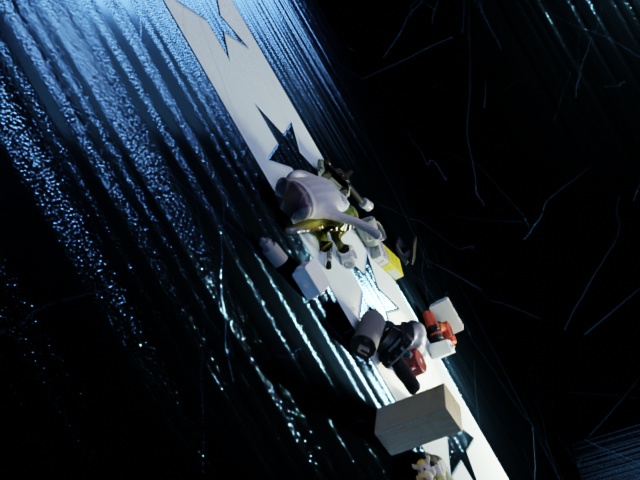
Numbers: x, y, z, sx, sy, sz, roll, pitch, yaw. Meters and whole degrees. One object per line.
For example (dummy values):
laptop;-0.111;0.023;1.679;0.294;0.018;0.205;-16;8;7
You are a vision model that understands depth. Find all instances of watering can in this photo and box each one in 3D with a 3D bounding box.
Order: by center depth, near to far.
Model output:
watering can;0.009;-0.103;1.508;0.226;0.102;0.352;-13;47;-46

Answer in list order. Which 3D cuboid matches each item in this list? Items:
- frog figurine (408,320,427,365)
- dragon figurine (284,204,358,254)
frog figurine;0.325;0.358;1.744;0.161;0.123;0.136;53;1;12
dragon figurine;0.005;-0.083;1.654;0.409;0.120;0.247;10;33;-44
